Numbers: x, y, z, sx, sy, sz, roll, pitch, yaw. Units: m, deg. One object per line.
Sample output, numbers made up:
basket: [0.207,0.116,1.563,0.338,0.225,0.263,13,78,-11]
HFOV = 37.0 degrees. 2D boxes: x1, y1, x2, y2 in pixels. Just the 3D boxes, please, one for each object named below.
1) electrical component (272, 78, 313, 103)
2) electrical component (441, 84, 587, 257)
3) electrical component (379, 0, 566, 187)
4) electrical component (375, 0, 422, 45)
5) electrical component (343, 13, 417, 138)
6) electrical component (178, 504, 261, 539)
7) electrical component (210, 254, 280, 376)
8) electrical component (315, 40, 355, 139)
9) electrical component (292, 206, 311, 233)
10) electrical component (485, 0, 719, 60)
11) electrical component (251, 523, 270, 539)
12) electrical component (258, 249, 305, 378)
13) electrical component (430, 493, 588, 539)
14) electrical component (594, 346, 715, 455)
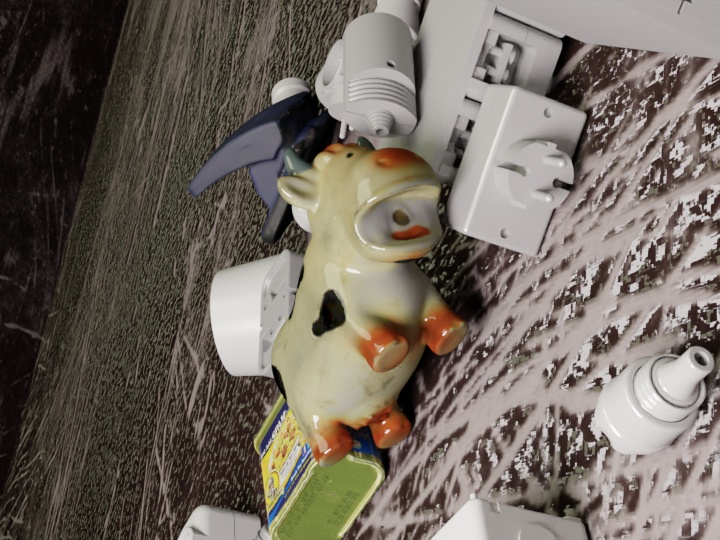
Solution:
electrical component: [-0.064,-0.158,1.049,0.040,0.040,0.046,-54,34,40]
electrical component: [0.089,-0.052,0.576,0.076,0.047,0.083,-144,72,-70]
electrical component: [0.075,-0.123,0.647,0.150,0.062,0.089,-71,22,6]
electrical component: [0.030,-0.206,0.851,0.044,0.044,0.065,-38,36,56]
electrical component: [0.011,-0.111,0.645,0.043,0.043,0.081,-50,31,44]
electrical component: [-0.113,0.235,0.841,0.053,0.059,0.095,-59,25,33]
electrical component: [-0.085,0.039,0.894,0.099,0.064,0.099,-9,-90,-79]
electrical component: [-0.006,-0.147,0.888,0.077,0.044,0.079,-29,49,61]
electrical component: [-0.028,-0.055,0.881,0.046,0.040,0.040,-30,47,54]
electrical component: [0.120,-0.149,0.517,0.061,0.089,0.150,-70,21,8]
electrical component: [-0.069,0.213,0.777,0.078,0.040,0.040,-68,22,11]
electrical component: [-0.038,0.038,0.807,0.053,0.059,0.095,-52,29,42]
electrical component: [0.056,0.156,0.482,0.096,0.062,0.061,-56,27,37]
electrical component: [0.121,0.049,0.431,0.061,0.035,0.035,117,159,-54]
